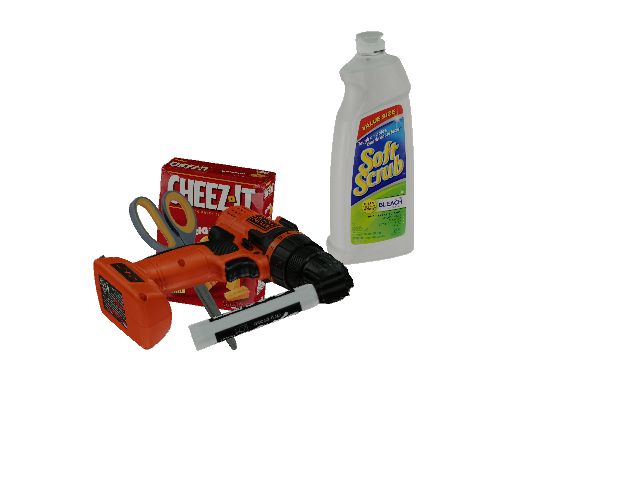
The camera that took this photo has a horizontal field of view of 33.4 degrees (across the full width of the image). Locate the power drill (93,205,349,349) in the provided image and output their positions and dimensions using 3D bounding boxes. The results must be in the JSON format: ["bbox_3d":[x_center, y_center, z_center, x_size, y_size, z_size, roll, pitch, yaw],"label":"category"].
[{"bbox_3d":[-0.090,0.033,0.941,0.187,0.057,0.185,-19,27,-31],"label":"power drill"}]

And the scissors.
[{"bbox_3d":[-0.141,0.023,1.224,0.016,0.201,0.096,-29,16,39],"label":"scissors"}]

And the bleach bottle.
[{"bbox_3d":[0.052,-0.103,1.178,0.102,0.251,0.068,-9,25,-11],"label":"bleach bottle"}]

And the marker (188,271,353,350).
[{"bbox_3d":[-0.034,0.049,0.756,0.121,0.020,0.020,-19,3,-8],"label":"marker"}]

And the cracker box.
[{"bbox_3d":[-0.162,-0.005,1.617,0.164,0.214,0.072,9,18,8],"label":"cracker box"}]
